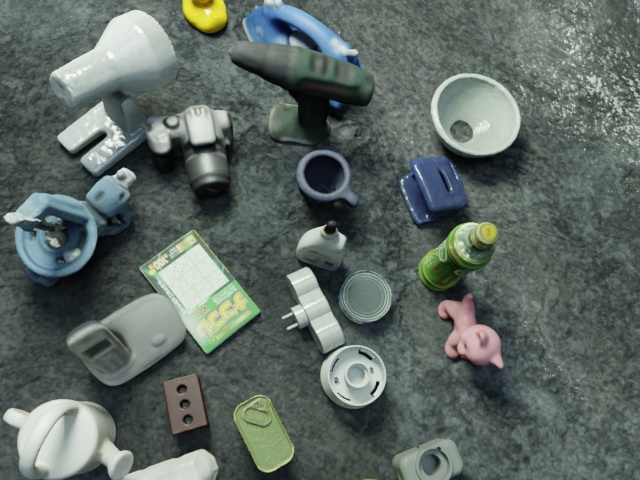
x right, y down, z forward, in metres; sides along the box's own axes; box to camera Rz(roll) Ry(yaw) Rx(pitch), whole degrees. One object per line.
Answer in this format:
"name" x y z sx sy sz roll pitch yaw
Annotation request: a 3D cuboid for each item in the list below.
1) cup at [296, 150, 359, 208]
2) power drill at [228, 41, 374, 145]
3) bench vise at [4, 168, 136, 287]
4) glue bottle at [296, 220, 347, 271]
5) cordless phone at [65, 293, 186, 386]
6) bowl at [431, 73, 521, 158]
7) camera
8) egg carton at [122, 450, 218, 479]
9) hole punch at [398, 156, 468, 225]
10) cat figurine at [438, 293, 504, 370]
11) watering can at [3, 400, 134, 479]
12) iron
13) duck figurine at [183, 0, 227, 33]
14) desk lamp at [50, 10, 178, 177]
"cup" 0.013 -0.084 0.963 0.117 0.095 0.092 39 71 5
"power drill" -0.034 -0.240 0.945 0.230 0.208 0.075 5 72 -7
"bench vise" -0.367 -0.043 0.827 0.121 0.219 0.207 24 71 0
"glue bottle" 0.008 0.003 0.893 0.078 0.173 0.037 20 71 -1
"cordless phone" -0.272 0.130 0.805 0.148 0.185 0.094 -37 81 -17
"bowl" 0.275 -0.216 1.053 0.167 0.074 0.167 2 72 -8
"camera" -0.208 -0.145 0.946 0.143 0.100 0.137 -11 74 -11
"egg carton" -0.210 0.365 0.801 0.150 0.069 0.107 -16 76 -13
"hole punch" 0.202 -0.094 0.996 0.101 0.091 0.108 -18 76 -13
"cat figurine" 0.244 0.147 0.912 0.067 0.117 0.128 -6 74 -10
"watering can" -0.330 0.261 0.751 0.173 0.194 0.101 2 72 -7
"iron" -0.036 -0.356 1.016 0.258 0.141 0.119 37 71 4
"duck figurine" -0.212 -0.441 1.047 0.077 0.086 0.104 -30 79 -16
"desk lamp" -0.323 -0.229 0.896 0.118 0.213 0.203 42 72 6
